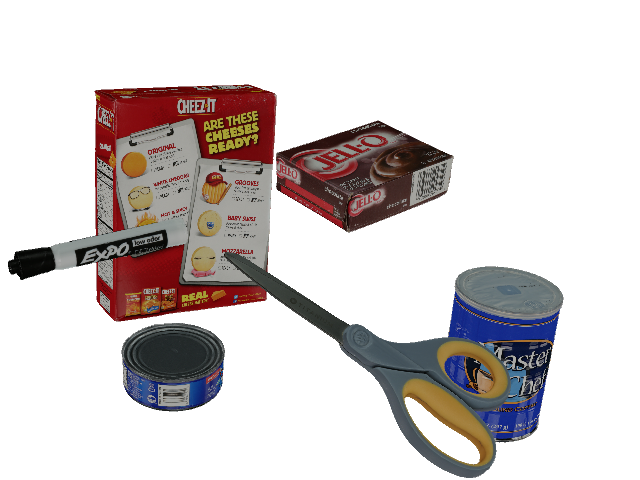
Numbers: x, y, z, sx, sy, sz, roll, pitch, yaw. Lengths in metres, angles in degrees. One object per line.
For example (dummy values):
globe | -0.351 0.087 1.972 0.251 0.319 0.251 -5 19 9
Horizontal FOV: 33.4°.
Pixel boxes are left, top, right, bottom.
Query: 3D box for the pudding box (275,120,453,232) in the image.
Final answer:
pudding box | 0.034 -0.053 0.846 0.113 0.039 0.090 -19 37 -36

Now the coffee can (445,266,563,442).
coffee can | 0.173 0.109 1.042 0.103 0.140 0.103 5 23 -2

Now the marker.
marker | -0.148 0.005 0.715 0.120 0.020 0.020 -13 6 -25

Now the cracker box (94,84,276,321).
cracker box | -0.133 -0.040 1.035 0.163 0.214 0.072 -7 19 -29

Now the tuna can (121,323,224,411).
tuna can | -0.124 0.106 0.898 0.086 0.034 0.086 4 28 -2

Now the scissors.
scissors | 0.040 0.057 0.657 0.096 0.202 0.016 -37 -11 -37
